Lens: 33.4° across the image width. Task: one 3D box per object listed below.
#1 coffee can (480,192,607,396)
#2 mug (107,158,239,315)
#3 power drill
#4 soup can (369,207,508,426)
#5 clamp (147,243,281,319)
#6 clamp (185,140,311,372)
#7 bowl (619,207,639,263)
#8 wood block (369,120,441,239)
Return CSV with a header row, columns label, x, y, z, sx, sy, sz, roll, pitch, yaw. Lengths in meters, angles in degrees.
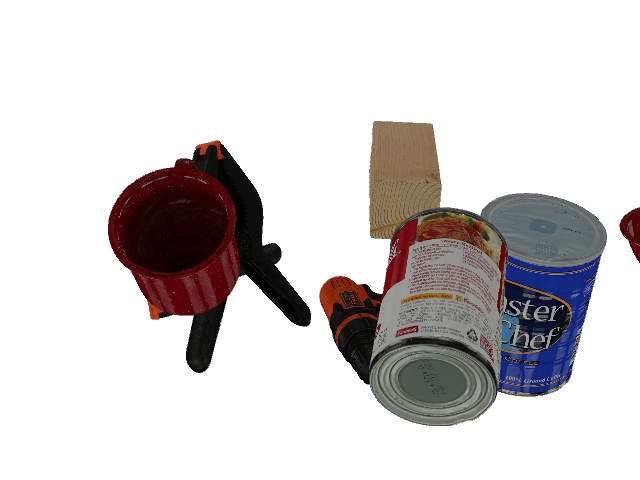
label,x,y,z,sx,sy,sz,roll,pitch,yaw
coffee can,0.176,0.045,0.902,0.103,0.140,0.103,3,33,-2
mug,-0.105,-0.005,0.806,0.093,0.117,0.081,-2,-28,2
power drill,0.104,0.084,1.128,0.187,0.057,0.184,-6,28,-12
soup can,0.065,0.041,0.577,0.068,0.068,0.102,0,42,13
clamp,-0.125,0.038,1.211,0.120,0.039,0.171,0,30,30
clamp,-0.078,0.009,1.024,0.036,0.210,0.164,-8,1,40
bowl,0.391,0.011,1.101,0.162,0.055,0.162,-3,23,1
wood block,0.116,-0.087,1.505,0.091,0.090,0.206,3,29,0
